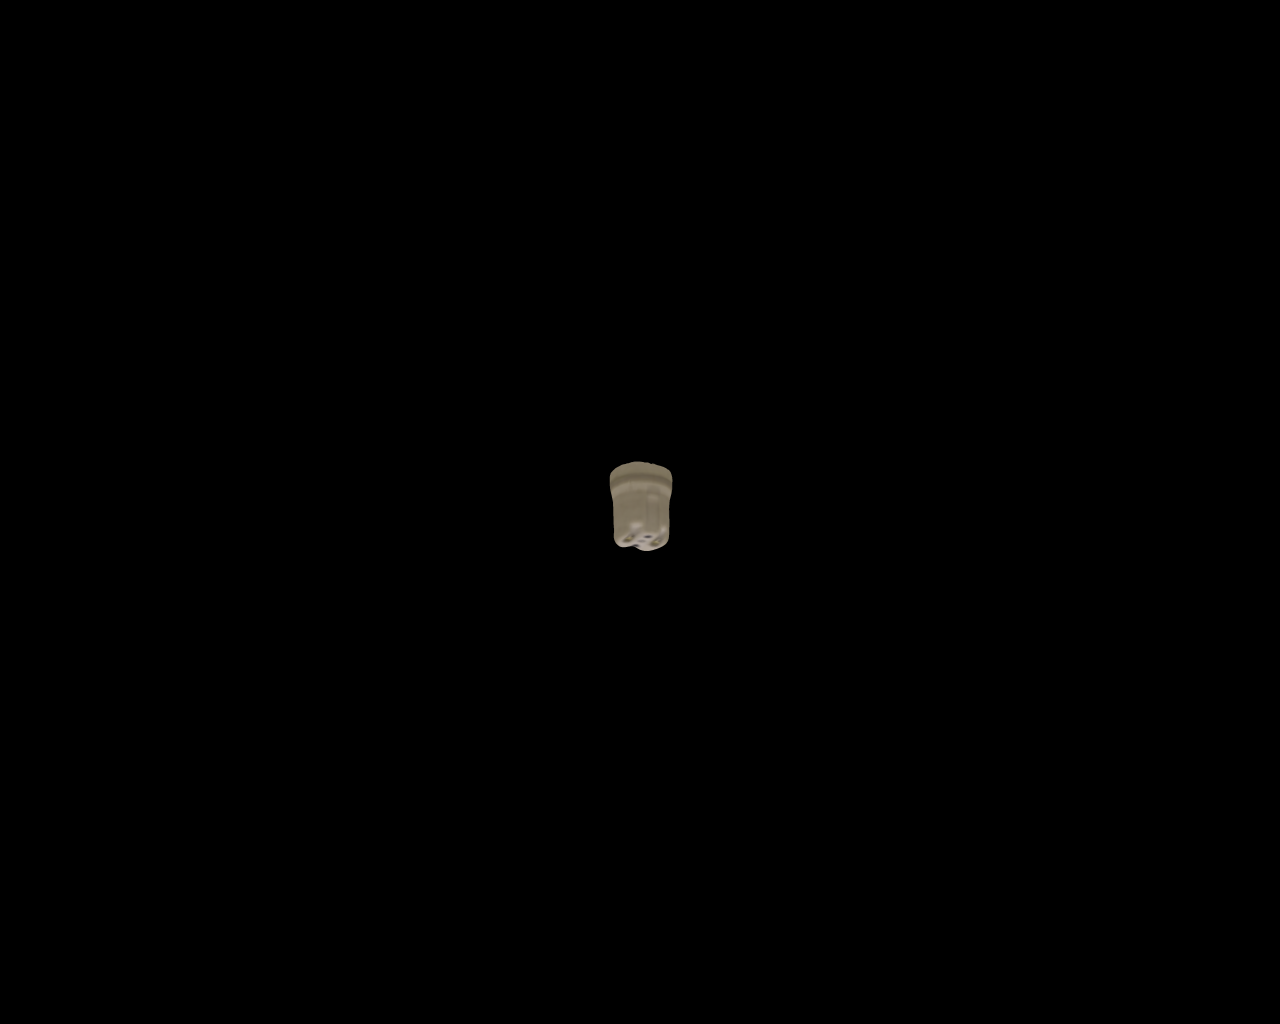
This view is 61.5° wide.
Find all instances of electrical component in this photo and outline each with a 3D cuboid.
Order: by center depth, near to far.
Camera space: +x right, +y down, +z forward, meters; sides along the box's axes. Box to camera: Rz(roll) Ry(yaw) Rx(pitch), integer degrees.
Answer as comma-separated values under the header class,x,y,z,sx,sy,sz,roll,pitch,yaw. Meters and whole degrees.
class,x,y,z,sx,sy,sz,roll,pitch,yaw
electrical component,0.001,-0.003,0.650,0.040,0.046,0.040,0,-21,0
